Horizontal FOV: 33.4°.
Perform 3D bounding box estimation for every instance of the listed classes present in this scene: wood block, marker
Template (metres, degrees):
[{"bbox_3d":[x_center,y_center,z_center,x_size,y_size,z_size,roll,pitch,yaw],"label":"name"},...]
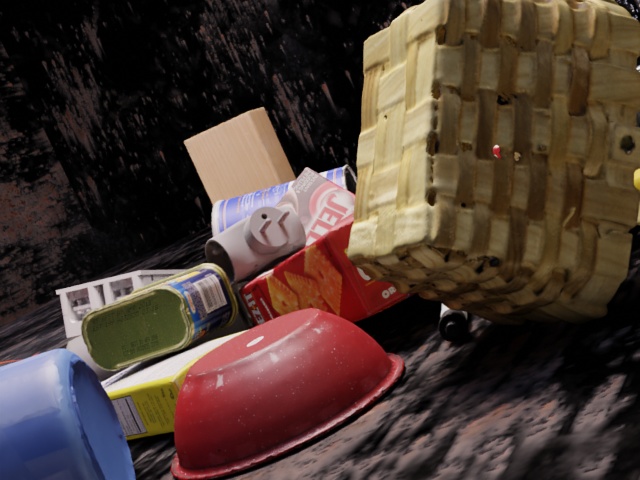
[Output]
[{"bbox_3d":[-0.073,-0.048,1.294,0.091,0.206,0.090,-23,6,13],"label":"wood block"},{"bbox_3d":[0.090,0.045,0.716,0.020,0.020,0.121,-24,6,11],"label":"marker"}]

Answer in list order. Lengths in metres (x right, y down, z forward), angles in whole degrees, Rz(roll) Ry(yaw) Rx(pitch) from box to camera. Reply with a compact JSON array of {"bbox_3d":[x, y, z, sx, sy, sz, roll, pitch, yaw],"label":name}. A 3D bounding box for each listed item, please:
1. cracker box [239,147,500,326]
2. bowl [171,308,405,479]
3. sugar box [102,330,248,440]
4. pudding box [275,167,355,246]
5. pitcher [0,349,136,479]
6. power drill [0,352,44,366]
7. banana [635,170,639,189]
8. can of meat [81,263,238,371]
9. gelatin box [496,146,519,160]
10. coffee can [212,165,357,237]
[{"bbox_3d":[0.045,0.012,0.829,0.164,0.072,0.214,-27,-1,-24],"label":"cracker box"},{"bbox_3d":[-0.031,0.087,0.670,0.162,0.055,0.162,-25,6,3],"label":"bowl"},{"bbox_3d":[-0.118,0.116,0.820,0.093,0.048,0.177,-28,3,-42],"label":"sugar box"},{"bbox_3d":[-0.007,0.001,0.980,0.113,0.090,0.039,-54,-27,-9],"label":"pudding box"},{"bbox_3d":[-0.230,0.158,0.587,0.243,0.149,0.145,-22,-10,-1],"label":"pitcher"},{"bbox_3d":[-0.331,0.146,1.114,0.185,0.057,0.187,-15,-8,34],"label":"power drill"},{"bbox_3d":[0.219,-0.044,0.751,0.198,0.069,0.037,-31,15,-1],"label":"banana"},{"bbox_3d":[-0.130,0.063,0.862,0.102,0.057,0.083,-20,2,21],"label":"can of meat"},{"bbox_3d":[0.156,-0.035,0.814,0.030,0.089,0.073,-29,6,-14],"label":"gelatin box"},{"bbox_3d":[-0.025,-0.008,1.072,0.140,0.103,0.102,-15,8,12],"label":"coffee can"}]
